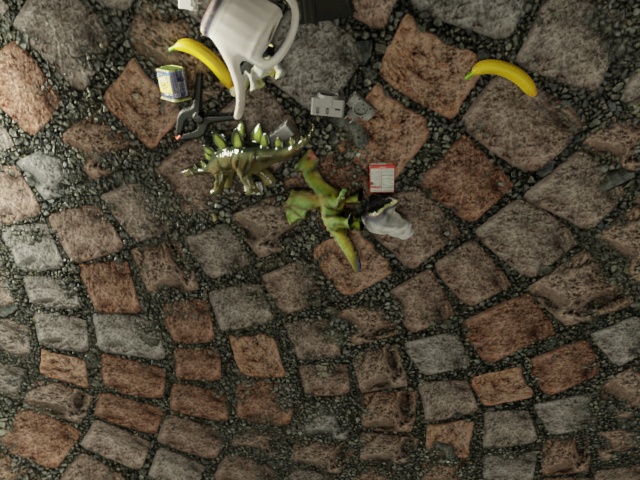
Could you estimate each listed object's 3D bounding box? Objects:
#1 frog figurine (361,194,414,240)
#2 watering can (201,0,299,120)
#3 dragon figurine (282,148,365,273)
[{"bbox_3d":[0.204,-0.047,1.541,0.137,0.125,0.157,-5,131,39],"label":"frog figurine"},{"bbox_3d":[-0.197,-0.495,1.284,0.224,0.104,0.348,30,89,-3],"label":"watering can"},{"bbox_3d":[0.005,-0.079,1.572,0.243,0.124,0.402,8,120,22],"label":"dragon figurine"}]
